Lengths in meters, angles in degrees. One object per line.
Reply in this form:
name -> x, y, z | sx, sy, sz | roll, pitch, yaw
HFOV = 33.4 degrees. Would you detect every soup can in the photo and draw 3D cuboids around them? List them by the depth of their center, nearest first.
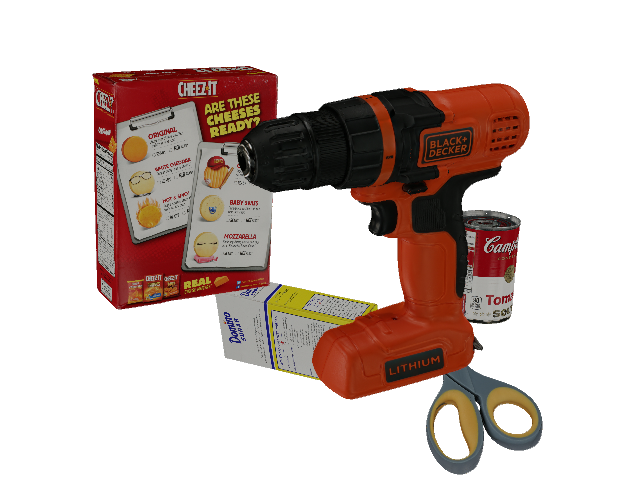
soup can -> 0.165, 0.026, 1.088 | 0.068, 0.102, 0.068 | 2, 16, -1

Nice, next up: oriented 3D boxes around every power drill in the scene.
power drill -> 0.037, 0.001, 0.642 | 0.184, 0.188, 0.057 | -11, 31, -23

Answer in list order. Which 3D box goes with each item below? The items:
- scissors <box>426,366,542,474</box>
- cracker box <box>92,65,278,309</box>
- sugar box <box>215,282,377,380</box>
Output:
scissors -> 0.123, 0.099, 0.850 | 0.096, 0.016, 0.201 | -2, 42, 9
cracker box -> -0.129, -0.054, 1.015 | 0.163, 0.214, 0.072 | -8, 20, -30
sugar box -> -0.024, 0.098, 1.145 | 0.176, 0.093, 0.048 | 13, 35, 27
